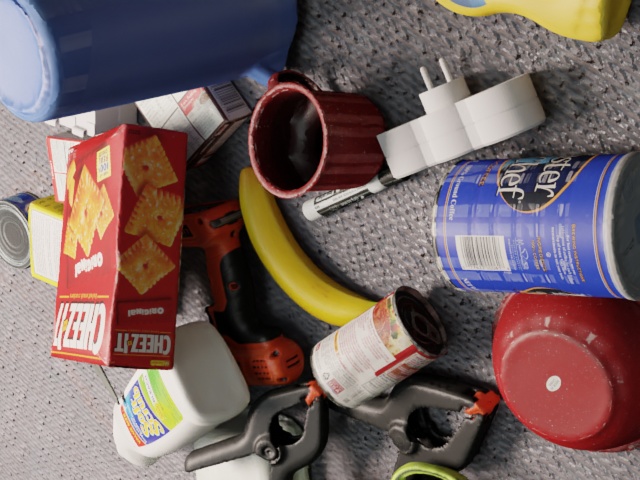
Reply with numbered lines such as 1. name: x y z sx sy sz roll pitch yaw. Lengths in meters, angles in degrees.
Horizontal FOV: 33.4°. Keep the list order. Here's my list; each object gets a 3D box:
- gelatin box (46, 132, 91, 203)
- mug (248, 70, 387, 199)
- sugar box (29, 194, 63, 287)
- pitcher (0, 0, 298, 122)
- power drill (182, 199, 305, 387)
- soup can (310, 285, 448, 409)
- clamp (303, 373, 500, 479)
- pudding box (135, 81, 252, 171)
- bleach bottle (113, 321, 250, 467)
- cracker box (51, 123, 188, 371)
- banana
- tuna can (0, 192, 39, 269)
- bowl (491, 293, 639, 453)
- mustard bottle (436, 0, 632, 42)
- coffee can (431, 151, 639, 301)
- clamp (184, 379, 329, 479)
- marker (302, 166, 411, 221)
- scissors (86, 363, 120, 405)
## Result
1. gelatin box: -0.245 -0.074 1.125 0.089 0.030 0.073 9 112 35
2. mug: -0.004 -0.091 0.882 0.093 0.081 0.117 -46 62 37
3. sugar box: -0.238 0.019 1.149 0.176 0.048 0.093 19 118 28
4. pitcher: -0.150 -0.183 0.861 0.149 0.242 0.145 25 125 37
5. power drill: -0.108 0.058 1.054 0.185 0.057 0.187 -7 105 43
6. soup can: 0.050 0.094 0.919 0.102 0.068 0.068 -37 84 28
7. clamp: 0.084 0.183 0.964 0.210 0.036 0.164 -23 94 46
8. pudding box: -0.127 -0.135 1.000 0.090 0.039 0.113 -41 79 43
9. bleach bottle: -0.155 0.176 1.073 0.102 0.067 0.251 62 145 16
10. cracker box: -0.191 0.009 0.997 0.164 0.072 0.214 -5 80 59
11. banana: -0.015 0.018 0.978 0.198 0.037 0.070 42 100 14
12. tuna can: -0.343 -0.010 1.227 0.086 0.033 0.086 16 117 33
13. bowl: 0.194 0.103 0.830 0.162 0.055 0.162 16 117 33
14. mustard bottle: 0.126 -0.205 0.754 0.192 0.058 0.096 20 118 32
15. coffee can: 0.167 -0.010 0.773 0.141 0.102 0.103 1 109 39
16. clamp: -0.039 0.205 1.010 0.120 0.039 0.172 44 115 -3
17. marker: 0.032 -0.043 0.923 0.121 0.020 0.020 -22 94 42
18. scissors: -0.252 0.106 1.165 0.202 0.016 0.096 18 109 59
